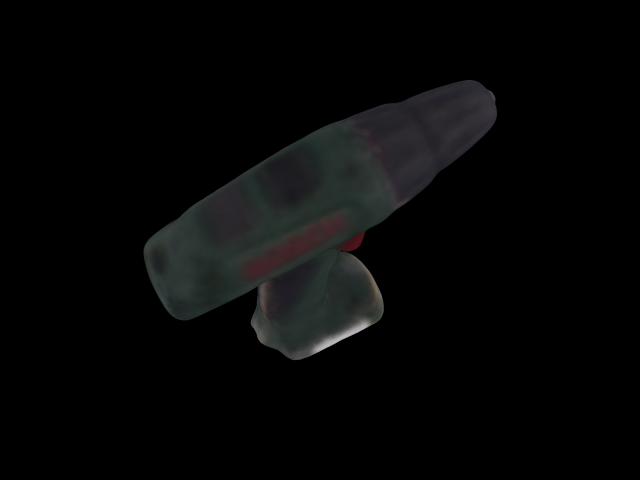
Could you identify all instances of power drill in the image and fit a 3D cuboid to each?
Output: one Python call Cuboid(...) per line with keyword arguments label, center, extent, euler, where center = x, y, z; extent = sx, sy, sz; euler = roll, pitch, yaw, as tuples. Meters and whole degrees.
Cuboid(label="power drill", center=(0.004, 0.001, 0.400), extent=(0.230, 0.208, 0.075), euler=(-25, 63, -14))
